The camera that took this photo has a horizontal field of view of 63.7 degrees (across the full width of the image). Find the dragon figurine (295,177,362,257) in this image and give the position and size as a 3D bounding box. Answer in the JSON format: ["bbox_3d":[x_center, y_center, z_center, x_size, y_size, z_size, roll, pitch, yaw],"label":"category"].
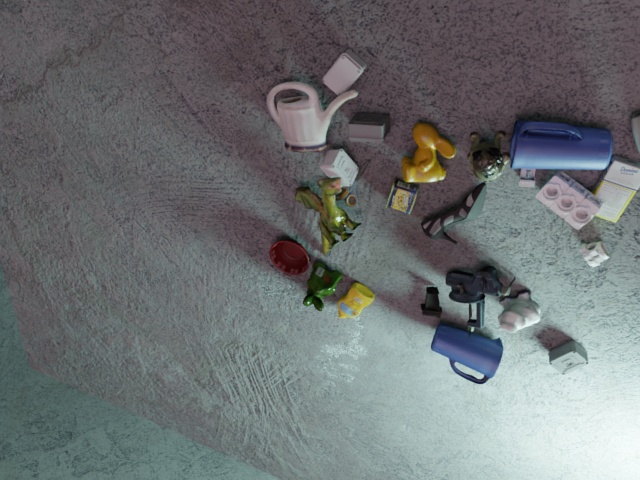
[{"bbox_3d":[0.005,-0.089,1.771,0.244,0.124,0.403,50,150,6],"label":"dragon figurine"}]

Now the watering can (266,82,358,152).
[{"bbox_3d":[-0.024,-0.370,1.569,0.349,0.106,0.220,14,129,35],"label":"watering can"}]

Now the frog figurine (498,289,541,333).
[{"bbox_3d":[0.659,0.259,1.709,0.137,0.163,0.120,-9,121,28],"label":"frog figurine"}]
